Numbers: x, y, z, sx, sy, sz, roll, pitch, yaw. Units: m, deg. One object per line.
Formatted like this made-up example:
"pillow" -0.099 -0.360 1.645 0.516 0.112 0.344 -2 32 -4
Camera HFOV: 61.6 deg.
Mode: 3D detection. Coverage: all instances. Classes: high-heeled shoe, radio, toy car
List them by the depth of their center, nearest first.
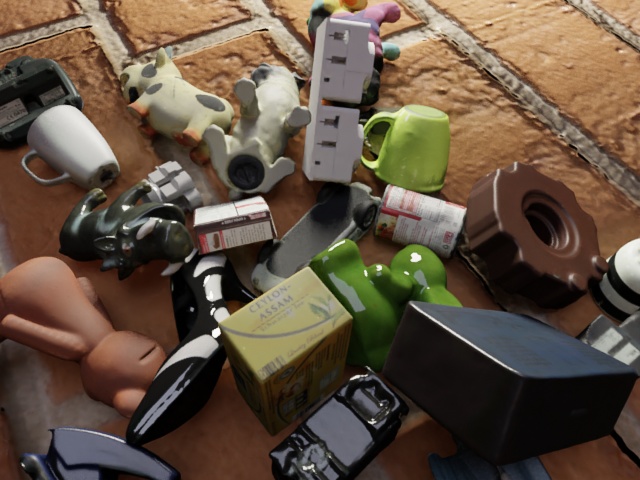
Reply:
"radio" 0.172 0.117 0.479 0.229 0.073 0.131 12 12 -42
"high-heeled shoe" -0.149 0.084 0.541 0.145 0.086 0.249 26 30 12
"toy car" -0.001 -0.002 0.659 0.074 0.056 0.202 29 58 25

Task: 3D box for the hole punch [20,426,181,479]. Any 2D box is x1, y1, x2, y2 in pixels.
"hole punch" -0.186 0.206 0.470 0.092 0.142 0.116 -41 79 -23

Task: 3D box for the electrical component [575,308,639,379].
"electrical component" 0.315 0.121 0.583 0.119 0.047 0.075 -34 63 -23

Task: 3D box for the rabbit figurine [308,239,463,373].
"rabbit figurine" 0.084 0.058 0.584 0.170 0.121 0.159 -25 52 -34

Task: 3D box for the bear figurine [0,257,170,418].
"bear figurine" -0.249 0.113 0.555 0.196 0.132 0.120 45 24 -6

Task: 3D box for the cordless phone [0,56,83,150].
"cordless phone" -0.460 -0.225 0.803 0.146 0.088 0.184 -37 52 -22

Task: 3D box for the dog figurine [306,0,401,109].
"dog figurine" 0.026 -0.277 0.816 0.192 0.108 0.219 27 59 18

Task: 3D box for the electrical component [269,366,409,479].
"electrical component" 0.016 0.185 0.480 0.115 0.134 0.058 -36 64 -21

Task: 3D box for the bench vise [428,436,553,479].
"bench vise" 0.133 0.272 0.441 0.241 0.128 0.224 -29 68 4

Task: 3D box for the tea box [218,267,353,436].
"tea box" -0.030 0.112 0.509 0.098 0.169 0.068 -32 62 -23

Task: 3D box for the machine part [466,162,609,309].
"machine part" 0.253 -0.009 0.631 0.179 0.056 0.179 14 56 -21

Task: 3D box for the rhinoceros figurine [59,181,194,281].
"rhinoceros figurine" -0.221 -0.008 0.609 0.191 0.073 0.112 2 38 29

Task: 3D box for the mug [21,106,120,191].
"mug" -0.329 -0.110 0.713 0.107 0.080 0.109 39 58 12

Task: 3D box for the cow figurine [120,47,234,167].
"cow figurine" -0.210 -0.201 0.775 0.195 0.085 0.127 29 63 18

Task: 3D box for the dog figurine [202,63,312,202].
"dog figurine" -0.081 -0.153 0.755 0.121 0.172 0.191 35 18 -13

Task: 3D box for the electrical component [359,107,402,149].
"electrical component" 0.097 -0.163 0.780 0.102 0.045 0.078 -3 27 -6
